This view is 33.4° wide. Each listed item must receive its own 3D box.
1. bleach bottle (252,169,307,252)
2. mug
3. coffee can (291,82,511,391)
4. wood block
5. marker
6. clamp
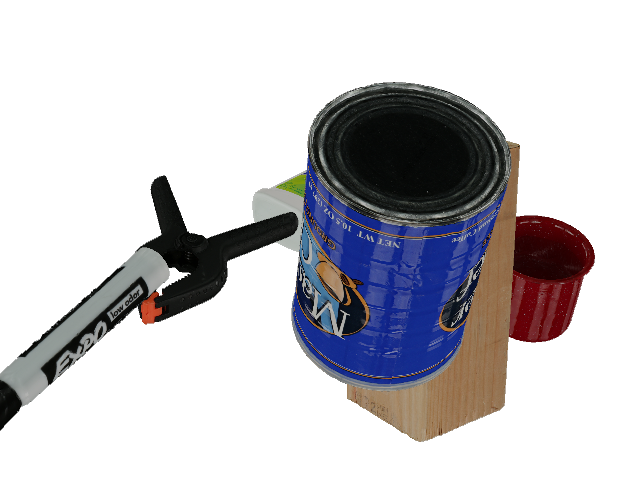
[{"bbox_3d":[0.036,-0.074,1.348,0.103,0.068,0.250,25,43,34],"label":"bleach bottle"},{"bbox_3d":[0.186,0.030,0.969,0.093,0.081,0.117,-17,44,-22],"label":"mug"},{"bbox_3d":[0.039,0.001,0.580,0.102,0.103,0.140,0,-42,-6],"label":"coffee can"},{"bbox_3d":[0.080,0.028,0.782,0.090,0.206,0.090,-14,24,-35],"label":"wood block"},{"bbox_3d":[-0.109,0.044,0.452,0.020,0.020,0.121,0,34,42],"label":"marker"},{"bbox_3d":[-0.136,0.007,1.067,0.165,0.036,0.209,20,39,16],"label":"clamp"}]
